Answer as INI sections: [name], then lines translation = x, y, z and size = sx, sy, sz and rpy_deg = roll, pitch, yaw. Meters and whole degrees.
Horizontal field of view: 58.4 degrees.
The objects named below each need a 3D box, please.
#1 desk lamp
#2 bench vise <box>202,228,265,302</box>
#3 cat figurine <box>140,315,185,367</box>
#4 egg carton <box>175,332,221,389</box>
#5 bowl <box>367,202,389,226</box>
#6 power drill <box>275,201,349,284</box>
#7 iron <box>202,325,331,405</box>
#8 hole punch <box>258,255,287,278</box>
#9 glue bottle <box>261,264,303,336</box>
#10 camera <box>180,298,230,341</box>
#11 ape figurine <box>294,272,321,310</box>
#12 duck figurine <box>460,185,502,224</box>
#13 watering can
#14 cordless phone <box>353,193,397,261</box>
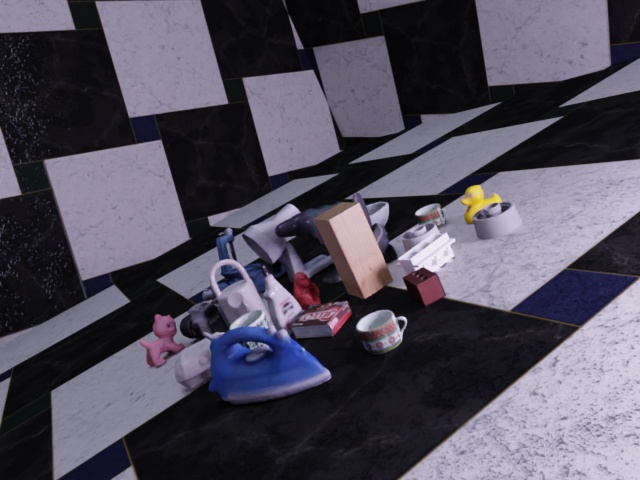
[desk lamp]
translation = -0.094, 0.018, 1.650
size = 0.203, 0.214, 0.117
rpy_deg = -31, 15, -22
[bench vise]
translation = -0.257, 0.088, 1.658
size = 0.121, 0.220, 0.208
rpy_deg = -16, 17, 34
[cat figurine]
translation = -0.428, 0.259, 1.542
size = 0.067, 0.118, 0.128
rpy_deg = -12, 19, 43
[egg carton]
translation = -0.258, 0.272, 1.300
size = 0.150, 0.069, 0.107
rpy_deg = -28, 14, -10
[bowl]
translation = 0.146, -0.051, 1.779
size = 0.167, 0.075, 0.167
rpy_deg = -24, 14, 7
[power drill]
translation = 0.014, 0.005, 1.517
size = 0.230, 0.208, 0.075
rpy_deg = -32, 15, -25
[iron]
translation = -0.111, 0.219, 1.089
size = 0.257, 0.141, 0.119
rpy_deg = -17, 16, 32
[hole punch]
translation = -0.130, 0.060, 1.815
size = 0.101, 0.091, 0.108
rpy_deg = -30, 15, -20
[glue bottle]
translation = -0.096, 0.133, 1.312
size = 0.037, 0.173, 0.078
rpy_deg = -12, 19, 43
[camera]
translation = -0.308, 0.212, 1.543
size = 0.136, 0.101, 0.143
rpy_deg = -14, 18, 39
[ape figurine]
translation = -0.037, 0.122, 1.419
size = 0.076, 0.092, 0.078
rpy_deg = -13, 19, 41
[duck figurine]
translation = 0.410, -0.101, 1.477
size = 0.104, 0.086, 0.077
rpy_deg = -25, 14, 1
[watering can]
translation = -0.205, 0.139, 1.436
size = 0.101, 0.194, 0.172
rpy_deg = -32, 15, -25
[cordless phone]
translation = 0.123, -0.029, 1.503
size = 0.094, 0.185, 0.147
rpy_deg = -25, 14, 1
